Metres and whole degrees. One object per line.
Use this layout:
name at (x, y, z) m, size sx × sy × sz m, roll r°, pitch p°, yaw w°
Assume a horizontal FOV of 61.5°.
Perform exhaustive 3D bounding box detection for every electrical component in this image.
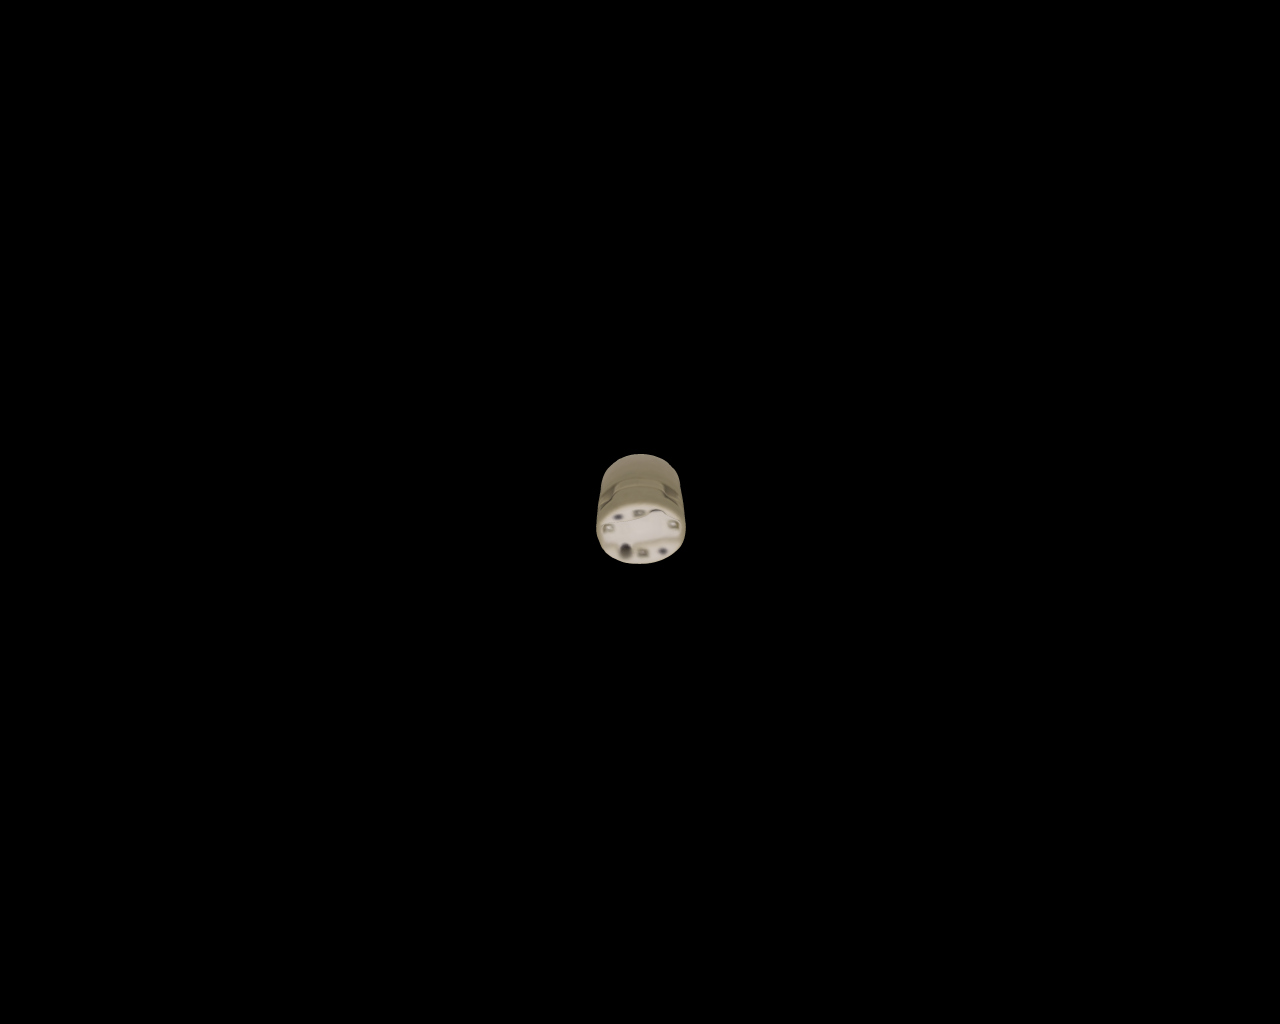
electrical component at (0.001, -0.003, 0.650) m, size 0.055 × 0.055 × 0.047 m, roll 0°, pitch 44°, yaw 0°
